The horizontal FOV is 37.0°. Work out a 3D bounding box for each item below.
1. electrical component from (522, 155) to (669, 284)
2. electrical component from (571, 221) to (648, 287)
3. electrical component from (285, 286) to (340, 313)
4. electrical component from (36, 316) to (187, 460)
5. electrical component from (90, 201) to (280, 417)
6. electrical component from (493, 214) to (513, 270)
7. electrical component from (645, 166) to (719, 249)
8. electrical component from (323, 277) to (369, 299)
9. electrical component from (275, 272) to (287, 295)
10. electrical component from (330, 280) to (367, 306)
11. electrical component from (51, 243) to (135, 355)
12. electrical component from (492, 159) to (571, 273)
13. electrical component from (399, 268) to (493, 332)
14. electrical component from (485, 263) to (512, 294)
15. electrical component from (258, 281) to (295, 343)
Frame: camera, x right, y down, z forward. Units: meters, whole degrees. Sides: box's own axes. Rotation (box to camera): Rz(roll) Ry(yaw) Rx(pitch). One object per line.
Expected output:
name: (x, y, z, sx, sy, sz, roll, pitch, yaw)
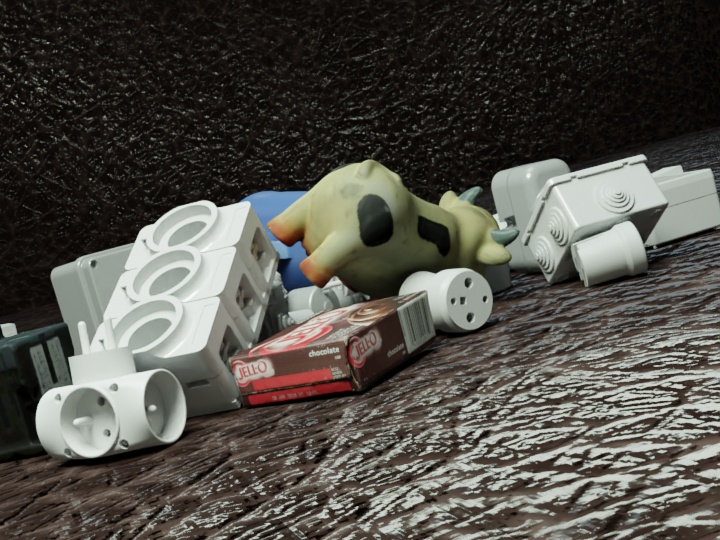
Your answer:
electrical component: (0.186, -0.038, 0.854, 0.100, 0.048, 0.099, -15, -28, -16)
electrical component: (0.186, -0.011, 0.804, 0.046, 0.040, 0.040, -19, 5, 1)
electrical component: (-0.053, 0.037, 0.942, 0.078, 0.040, 0.040, -10, 6, 39)
electrical component: (-0.149, 0.068, 0.631, 0.077, 0.079, 0.044, -12, -2, 23)
electrical component: (-0.118, 0.024, 0.724, 0.089, 0.061, 0.150, -12, 38, 18)
electrical component: (0.149, -0.027, 1.015, 0.055, 0.055, 0.047, -17, 9, -28)
electrical component: (0.264, -0.056, 0.960, 0.096, 0.061, 0.062, -16, 5, -21)
electrical component: (0.000, 0.000, 0.915, 0.079, 0.044, 0.077, -15, 36, -21)
electrical component: (-0.110, 0.035, 0.895, 0.100, 0.048, 0.099, -42, 2, 8)
electrical component: (0.002, 0.021, 0.963, 0.078, 0.040, 0.040, -8, 7, 35)
electrical component: (-0.222, 0.038, 0.981, 0.057, 0.113, 0.078, -14, 4, 40)
electrical component: (0.163, -0.048, 0.957, 0.054, 0.095, 0.059, -17, 6, -30)
electrical component: (0.060, 0.022, 0.755, 0.045, 0.045, 0.055, -17, 6, -32)
electrical component: (0.100, -0.004, 0.918, 0.055, 0.047, 0.055, -14, 5, 1)
electrical component: (-0.090, 0.046, 0.806, 0.096, 0.061, 0.061, -13, 5, 18)
